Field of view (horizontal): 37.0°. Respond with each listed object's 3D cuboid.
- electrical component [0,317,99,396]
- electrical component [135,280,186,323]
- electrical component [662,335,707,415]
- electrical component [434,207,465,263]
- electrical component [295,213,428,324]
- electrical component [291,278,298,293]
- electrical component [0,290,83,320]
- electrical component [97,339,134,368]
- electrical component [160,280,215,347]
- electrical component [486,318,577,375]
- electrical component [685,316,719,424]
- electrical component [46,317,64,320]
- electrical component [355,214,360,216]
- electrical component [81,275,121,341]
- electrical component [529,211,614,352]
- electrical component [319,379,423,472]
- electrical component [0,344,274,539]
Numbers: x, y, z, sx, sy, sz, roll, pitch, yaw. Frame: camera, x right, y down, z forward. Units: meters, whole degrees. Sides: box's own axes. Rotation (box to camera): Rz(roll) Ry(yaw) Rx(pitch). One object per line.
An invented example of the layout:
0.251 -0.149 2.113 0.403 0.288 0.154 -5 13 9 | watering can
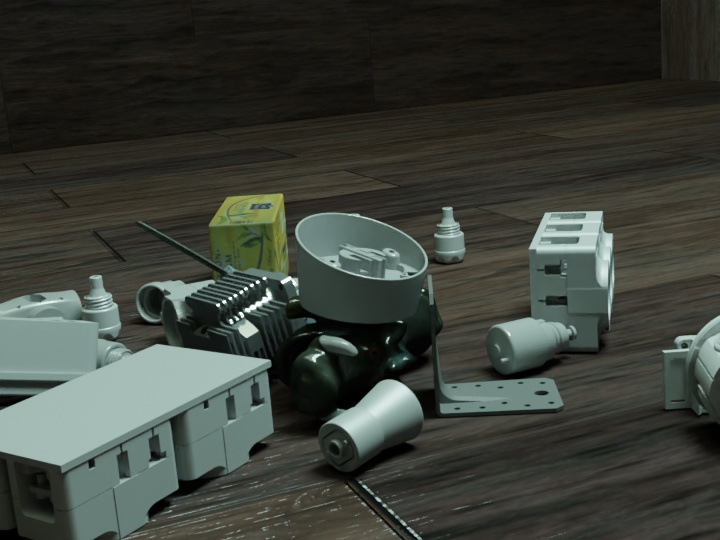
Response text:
-0.266 0.066 0.838 0.113 0.057 0.078 4 -2 -26 | electrical component
-0.196 0.030 1.076 0.040 0.040 0.046 1 9 21 | electrical component
0.251 0.071 0.758 0.081 0.042 0.064 -4 10 0 | electrical component
0.101 -0.040 1.219 0.035 0.061 0.035 -4 14 1 | electrical component
0.000 0.000 0.796 0.099 0.064 0.099 4 16 -1 | electrical component
-0.066 0.028 1.037 0.078 0.040 0.040 -2 14 10 | electrical component
-0.298 0.050 1.012 0.077 0.043 0.079 -12 16 -31 | electrical component
-0.203 0.077 0.893 0.061 0.035 0.035 6 17 29 | electrical component
-0.144 0.045 0.972 0.056 0.050 0.089 -11 15 -26 | electrical component
0.137 0.057 0.852 0.078 0.040 0.040 -11 15 -25 | electrical component
0.254 0.068 0.689 0.080 0.080 0.051 -4 19 3 | electrical component
-0.298 0.074 0.913 0.083 0.047 0.075 -3 13 -5 | electrical component
-0.007 -0.032 1.217 0.043 0.062 0.043 -4 14 1 | electrical component
-0.246 0.036 1.017 0.035 0.061 0.035 -4 14 1 | electrical component
0.188 0.007 0.939 0.062 0.089 0.150 -1 14 15 | electrical component
0.005 0.104 0.703 0.044 0.044 0.065 8 23 41 | electrical component
-0.153 0.109 0.689 0.105 0.060 0.186 5 16 33 | electrical component
